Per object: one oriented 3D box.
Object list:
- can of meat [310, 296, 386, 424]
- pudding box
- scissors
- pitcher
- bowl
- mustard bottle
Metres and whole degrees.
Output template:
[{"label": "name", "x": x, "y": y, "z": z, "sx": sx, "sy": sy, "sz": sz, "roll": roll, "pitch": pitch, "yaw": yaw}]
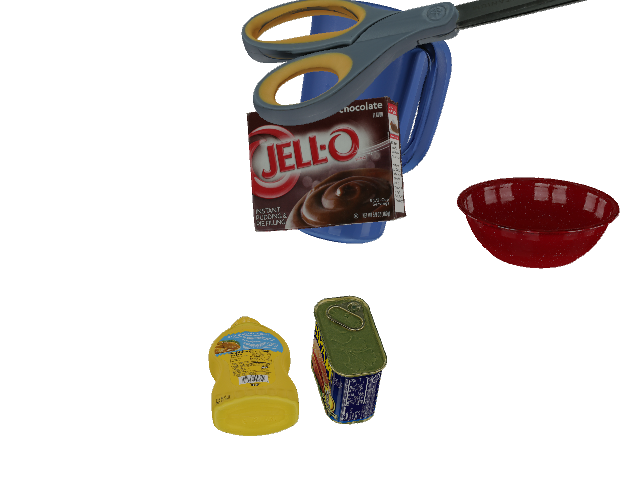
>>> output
[{"label": "can of meat", "x": 0.025, "y": 0.121, "z": 1.070, "sx": 0.057, "sy": 0.084, "sz": 0.102, "roll": -6, "pitch": 45, "yaw": -12}, {"label": "pudding box", "x": 0.004, "y": -0.055, "z": 0.791, "sx": 0.114, "sy": 0.090, "sz": 0.039, "roll": -5, "pitch": 0, "yaw": 17}, {"label": "scissors", "x": 0.049, "y": -0.097, "z": 0.538, "sx": 0.202, "sy": 0.096, "sz": 0.016, "roll": 2, "pitch": -37, "yaw": 21}, {"label": "pitcher", "x": 0.043, "y": -0.121, "z": 1.108, "sx": 0.145, "sy": 0.243, "sz": 0.149, "roll": 11, "pitch": 16, "yaw": -1}, {"label": "bowl", "x": 0.219, "y": -0.014, "z": 1.089, "sx": 0.162, "sy": 0.055, "sz": 0.162, "roll": -1, "pitch": 22, "yaw": 0}, {"label": "mustard bottle", "x": -0.082, "y": 0.147, "z": 1.244, "sx": 0.096, "sy": 0.058, "sz": 0.191, "roll": -4, "pitch": 30, "yaw": -6}]
